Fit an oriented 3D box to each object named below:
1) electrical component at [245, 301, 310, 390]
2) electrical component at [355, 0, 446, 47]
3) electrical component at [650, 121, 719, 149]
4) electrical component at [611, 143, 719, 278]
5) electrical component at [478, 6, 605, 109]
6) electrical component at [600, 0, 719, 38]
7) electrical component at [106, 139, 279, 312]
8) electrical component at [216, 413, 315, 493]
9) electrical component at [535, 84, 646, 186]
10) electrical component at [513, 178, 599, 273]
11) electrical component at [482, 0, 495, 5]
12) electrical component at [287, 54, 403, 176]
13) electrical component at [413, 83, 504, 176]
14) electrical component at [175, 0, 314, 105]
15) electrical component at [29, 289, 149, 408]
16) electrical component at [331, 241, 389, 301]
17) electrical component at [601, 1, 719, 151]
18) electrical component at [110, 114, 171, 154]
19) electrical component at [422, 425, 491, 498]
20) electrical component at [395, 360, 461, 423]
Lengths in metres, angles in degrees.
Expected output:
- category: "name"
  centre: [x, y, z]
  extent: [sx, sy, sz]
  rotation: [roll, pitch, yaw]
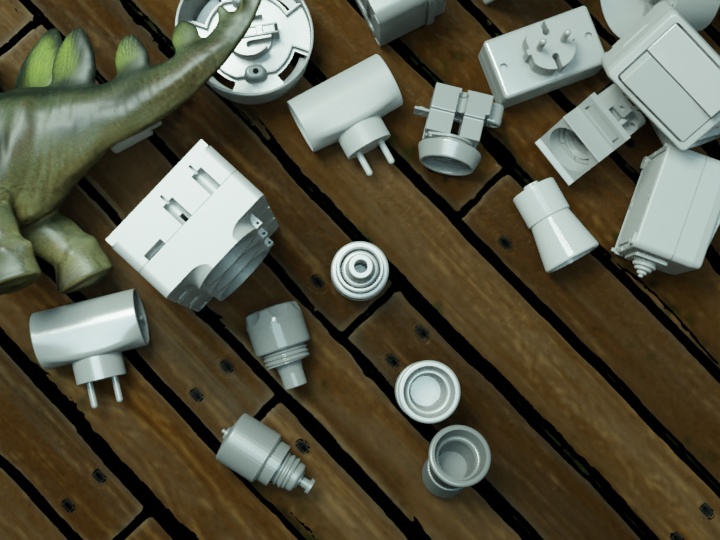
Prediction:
- category: "electrical component"
  centre: [-0.057, 0.057, 0.794]
  extent: [0.043, 0.043, 0.062]
  rotation: [-19, 87, -3]
- category: "electrical component"
  centre: [0.016, -0.235, 0.804]
  extent: [0.057, 0.078, 0.113]
  rotation: [-27, 86, 0]
- category: "electrical component"
  centre: [0.259, -0.137, 0.816]
  extent: [0.079, 0.043, 0.077]
  rotation: [-18, 86, -2]
- category: "electrical component"
  centre: [0.232, -0.036, 0.798]
  extent: [0.061, 0.061, 0.096]
  rotation: [20, 85, 1]
- category: "electrical component"
  centre: [0.139, -0.163, 0.800]
  extent: [0.083, 0.075, 0.047]
  rotation: [-20, 86, -3]
- category: "electrical component"
  centre: [0.226, -0.221, 0.799]
  extent: [0.064, 0.099, 0.099]
  rotation: [-5, 85, -8]
- category: "electrical component"
  centre: [-0.107, -0.023, 0.746]
  extent: [0.062, 0.150, 0.089]
  rotation: [42, 85, 4]
- category: "electrical component"
  centre: [-0.069, 0.138, 0.788]
  extent: [0.078, 0.040, 0.040]
  rotation: [32, 85, 2]
- category: "electrical component"
  centre: [0.174, -0.102, 0.800]
  extent: [0.064, 0.081, 0.042]
  rotation: [-35, 87, -26]
- category: "electrical component"
  centre: [0.144, -0.036, 0.808]
  extent: [0.044, 0.044, 0.065]
  rotation: [-28, 81, -3]
- category: "electrical component"
  centre: [0.127, -0.247, 0.797]
  extent: [0.100, 0.100, 0.048]
  rotation: [-34, 99, -4]
- category: "electrical component"
  centre: [-0.003, -0.110, 0.810]
  extent: [0.077, 0.043, 0.079]
  rotation: [-29, 87, -3]
- category: "electrical component"
  centre: [0.071, -0.104, 0.810]
  extent: [0.066, 0.048, 0.055]
  rotation: [14, 77, 0]
- category: "electrical component"
  centre: [-0.084, -0.173, 0.803]
  extent: [0.099, 0.064, 0.099]
  rotation: [0, 85, -1]
- category: "electrical component"
  centre: [-0.194, 0.061, 0.791]
  extent: [0.077, 0.043, 0.079]
  rotation: [-14, 85, -2]
- category: "electrical component"
  centre: [0.000, 0.000, 0.790]
  extent: [0.043, 0.062, 0.043]
  rotation: [0, 85, -1]
- category: "electrical component"
  centre: [0.224, -0.130, 0.752]
  extent: [0.096, 0.061, 0.062]
  rotation: [43, 111, -11]
- category: "electrical component"
  centre: [-0.166, -0.119, 0.809]
  extent: [0.078, 0.040, 0.040]
  rotation: [-29, 86, -3]
- category: "electrical component"
  centre: [0.066, 0.142, 0.777]
  extent: [0.044, 0.065, 0.044]
  rotation: [2, 66, -6]
- category: "electrical component"
  centre: [0.049, 0.089, 0.787]
  extent: [0.045, 0.055, 0.045]
  rotation: [0, 85, -1]
